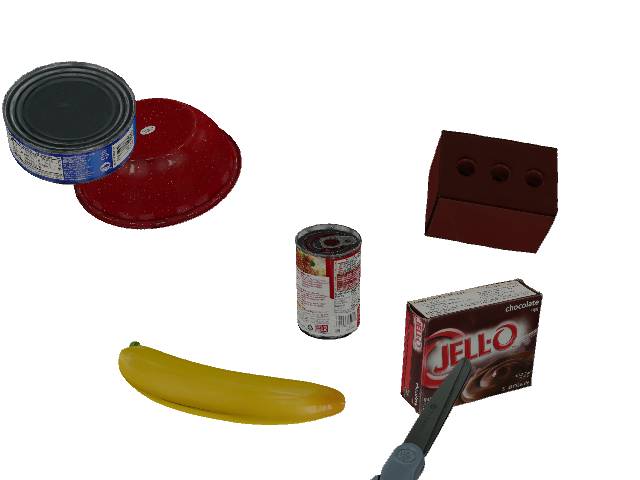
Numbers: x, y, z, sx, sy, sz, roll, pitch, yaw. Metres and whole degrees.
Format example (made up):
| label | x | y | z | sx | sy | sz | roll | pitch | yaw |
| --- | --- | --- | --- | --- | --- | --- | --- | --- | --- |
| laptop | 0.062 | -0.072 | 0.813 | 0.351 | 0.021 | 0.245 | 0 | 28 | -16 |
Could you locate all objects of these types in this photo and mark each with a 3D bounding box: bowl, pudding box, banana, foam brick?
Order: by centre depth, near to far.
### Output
| label | x | y | z | sx | sy | sz | roll | pitch | yaw |
| --- | --- | --- | --- | --- | --- | --- | --- | --- | --- |
| foam brick | 0.110 | -0.031 | 0.690 | 0.078 | 0.053 | 0.051 | 9 | -31 | -2 |
| banana | -0.082 | 0.107 | 0.809 | 0.198 | 0.037 | 0.069 | 13 | 27 | 24 |
| pudding box | 0.123 | 0.086 | 0.875 | 0.113 | 0.090 | 0.039 | -12 | 29 | -25 |
| bowl | -0.157 | -0.084 | 1.000 | 0.162 | 0.162 | 0.055 | -3 | -45 | 3 |

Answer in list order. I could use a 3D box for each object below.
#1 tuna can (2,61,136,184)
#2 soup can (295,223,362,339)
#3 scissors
| label | x | y | z | sx | sy | sz | roll | pitch | yaw |
| --- | --- | --- | --- | --- | --- | --- | --- | --- | --- |
| tuna can | -0.165 | -0.078 | 0.709 | 0.086 | 0.086 | 0.034 | 0 | -40 | -7 |
| soup can | 0.009 | 0.043 | 1.105 | 0.068 | 0.102 | 0.068 | 0 | 28 | 0 |
| scissors | 0.059 | 0.137 | 0.595 | 0.096 | 0.016 | 0.201 | 25 | 45 | 37 |
